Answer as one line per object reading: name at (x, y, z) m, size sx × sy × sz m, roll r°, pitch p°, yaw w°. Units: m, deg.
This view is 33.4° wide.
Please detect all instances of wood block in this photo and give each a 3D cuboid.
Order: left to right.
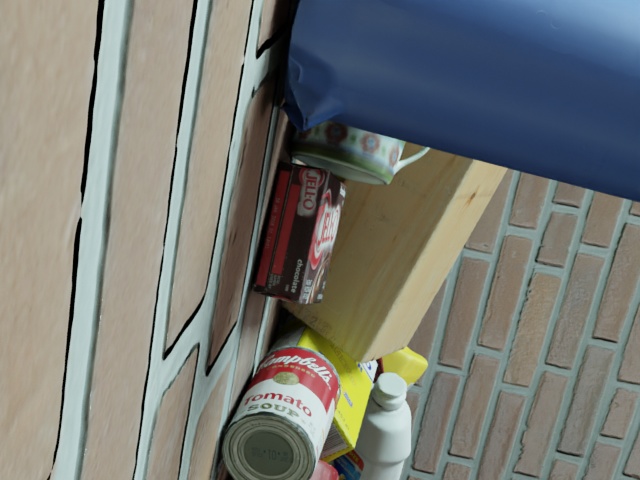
wood block at (0.066, -0.014, 0.865) m, size 0.090 × 0.090 × 0.206 m, roll -7°, pitch 129°, yaw -61°

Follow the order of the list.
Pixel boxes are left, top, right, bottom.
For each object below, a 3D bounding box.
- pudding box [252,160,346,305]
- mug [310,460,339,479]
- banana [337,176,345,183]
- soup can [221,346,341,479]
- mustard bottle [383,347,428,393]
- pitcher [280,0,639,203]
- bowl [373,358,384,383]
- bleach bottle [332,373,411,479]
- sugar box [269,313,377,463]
pudding box at (-0.012, -0.003, 0.740) m, size 0.113 × 0.039 × 0.090 m, roll 25°, pitch 79°, yaw -84°
mug at (-0.035, 0.206, 0.811) m, size 0.117 × 0.093 × 0.081 m, roll 49°, pitch 45°, yaw -52°
banana at (0.024, -0.096, 0.839) m, size 0.198 × 0.037 × 0.069 m, roll 83°, pitch 3°, yaw -62°
soup can at (-0.026, 0.129, 0.766) m, size 0.102 × 0.068 × 0.068 m, roll -62°, pitch 165°, yaw -66°
mustard bottle at (0.042, 0.198, 1.175) m, size 0.191 × 0.058 × 0.096 m, roll -56°, pitch 167°, yaw 2°
pitcher at (0.107, -0.114, 0.619) m, size 0.145 × 0.243 × 0.149 m, roll -69°, pitch 177°, yaw -71°
bowl at (0.024, 0.082, 1.064) m, size 0.162 × 0.055 × 0.162 m, roll 169°, pitch -90°, yaw -89°
bleach bottle at (0.036, 0.219, 1.041) m, size 0.103 × 0.068 × 0.251 m, roll -120°, pitch -146°, yaw -42°
sugar box at (0.003, 0.109, 0.908) m, size 0.093 × 0.048 × 0.176 m, roll 60°, pitch 18°, yaw -10°
